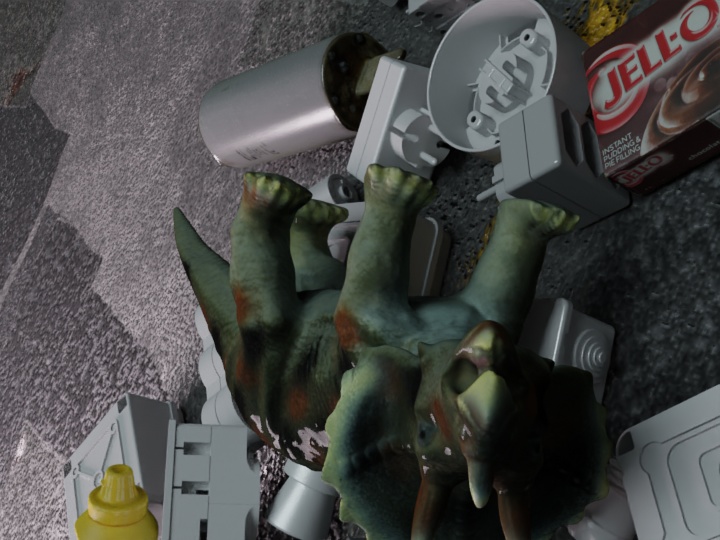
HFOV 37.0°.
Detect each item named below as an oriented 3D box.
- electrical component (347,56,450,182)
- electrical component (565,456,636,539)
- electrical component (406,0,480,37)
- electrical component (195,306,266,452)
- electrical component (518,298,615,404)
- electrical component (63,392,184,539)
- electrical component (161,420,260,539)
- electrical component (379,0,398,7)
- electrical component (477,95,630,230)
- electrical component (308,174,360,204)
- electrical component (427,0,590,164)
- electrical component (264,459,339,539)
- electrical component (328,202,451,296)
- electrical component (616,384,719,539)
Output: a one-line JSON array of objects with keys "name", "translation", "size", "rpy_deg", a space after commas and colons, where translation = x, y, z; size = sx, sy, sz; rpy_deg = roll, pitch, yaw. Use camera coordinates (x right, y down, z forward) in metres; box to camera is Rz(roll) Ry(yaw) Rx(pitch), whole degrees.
[{"name": "electrical component", "translation": [0.037, -0.090, 0.715], "size": [0.076, 0.047, 0.083], "rpy_deg": [42, 119, 58]}, {"name": "electrical component", "translation": [0.129, 0.108, 0.529], "size": [0.061, 0.035, 0.035], "rpy_deg": [-59, 37, 8]}, {"name": "electrical component", "translation": [0.061, -0.206, 0.768], "size": [0.081, 0.042, 0.063], "rpy_deg": [-25, 57, 43]}, {"name": "electrical component", "translation": [-0.078, 0.062, 0.794], "size": [0.074, 0.052, 0.138], "rpy_deg": [-39, 46, 33]}, {"name": "electrical component", "translation": [0.087, 0.063, 0.591], "size": [0.100, 0.048, 0.099], "rpy_deg": [-1, 72, 51]}, {"name": "electrical component", "translation": [-0.187, 0.174, 0.868], "size": [0.108, 0.056, 0.108], "rpy_deg": [-47, 41, 25]}, {"name": "electrical component", "translation": [-0.101, 0.205, 0.704], "size": [0.105, 0.060, 0.186], "rpy_deg": [110, 161, -59]}, {"name": "electrical component", "translation": [0.012, -0.252, 0.840], "size": [0.050, 0.056, 0.089], "rpy_deg": [-49, 41, 23]}, {"name": "electrical component", "translation": [0.102, -0.053, 0.617], "size": [0.077, 0.066, 0.047], "rpy_deg": [-28, 52, 40]}, {"name": "electrical component", "translation": [-0.033, -0.043, 0.802], "size": [0.065, 0.044, 0.044], "rpy_deg": [-30, 50, 33]}, {"name": "electrical component", "translation": [0.093, -0.113, 0.658], "size": [0.099, 0.064, 0.099], "rpy_deg": [-39, 40, 42]}, {"name": "electrical component", "translation": [-0.032, 0.143, 0.701], "size": [0.045, 0.045, 0.055], "rpy_deg": [24, 91, 53]}, {"name": "electrical component", "translation": [0.000, 0.000, 0.725], "size": [0.113, 0.057, 0.078], "rpy_deg": [-1, 71, 51]}, {"name": "electrical component", "translation": [0.177, 0.090, 0.459], "size": [0.113, 0.057, 0.078], "rpy_deg": [-36, 47, 35]}]
